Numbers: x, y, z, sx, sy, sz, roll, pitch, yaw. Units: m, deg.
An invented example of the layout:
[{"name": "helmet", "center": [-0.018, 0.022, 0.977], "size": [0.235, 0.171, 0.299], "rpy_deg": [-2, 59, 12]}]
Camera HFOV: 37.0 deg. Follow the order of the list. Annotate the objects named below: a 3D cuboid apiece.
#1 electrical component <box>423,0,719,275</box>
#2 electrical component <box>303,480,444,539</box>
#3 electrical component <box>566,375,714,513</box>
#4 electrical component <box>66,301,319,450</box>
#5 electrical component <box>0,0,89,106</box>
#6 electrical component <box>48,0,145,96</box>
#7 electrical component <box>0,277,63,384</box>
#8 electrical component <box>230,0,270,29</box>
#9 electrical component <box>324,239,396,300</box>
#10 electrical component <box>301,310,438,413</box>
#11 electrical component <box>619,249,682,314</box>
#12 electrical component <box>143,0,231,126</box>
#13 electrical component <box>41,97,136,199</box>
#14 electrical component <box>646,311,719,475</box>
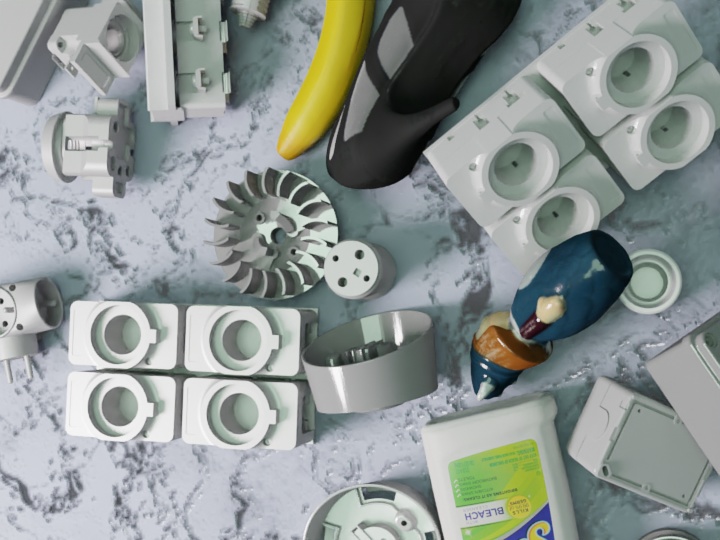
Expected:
[{"name": "electrical component", "center": [0.154, -0.093, 0.742], "size": [0.186, 0.060, 0.105], "rpy_deg": [-39, 120, 9]}, {"name": "electrical component", "center": [0.013, 0.202, 0.789], "size": [0.099, 0.064, 0.099], "rpy_deg": [-1, 88, 14]}, {"name": "electrical component", "center": [0.201, 0.121, 0.744], "size": [0.096, 0.061, 0.061], "rpy_deg": [23, 93, -15]}, {"name": "electrical component", "center": [-0.131, 0.079, 0.832], "size": [0.186, 0.060, 0.105], "rpy_deg": [1, 88, 14]}, {"name": "electrical component", "center": [-0.287, -0.201, 0.883], "size": [0.078, 0.057, 0.113], "rpy_deg": [29, 95, 13]}, {"name": "electrical component", "center": [-0.210, -0.184, 0.860], "size": [0.064, 0.042, 0.081], "rpy_deg": [5, 61, 30]}, {"name": "electrical component", "center": [-0.285, 0.052, 0.878], "size": [0.077, 0.044, 0.079], "rpy_deg": [-13, 85, 13]}, {"name": "electrical component", "center": [-0.081, -0.229, 0.841], "size": [0.043, 0.043, 0.081], "rpy_deg": [14, 91, 14]}, {"name": "electrical component", "center": [0.000, 0.000, 0.806], "size": [0.045, 0.055, 0.045], "rpy_deg": [-1, 88, 14]}, {"name": "electrical component", "center": [0.009, 0.068, 0.782], "size": [0.099, 0.099, 0.064], "rpy_deg": [-10, 92, 13]}, {"name": "electrical component", "center": [0.202, 0.009, 0.756], "size": [0.045, 0.055, 0.045], "rpy_deg": [-1, 87, 14]}, {"name": "electrical component", "center": [-0.136, -0.181, 0.841], "size": [0.063, 0.079, 0.121], "rpy_deg": [-3, 87, -8]}, {"name": "electrical component", "center": [-0.218, -0.098, 0.862], "size": [0.057, 0.058, 0.078], "rpy_deg": [3, 88, 11]}, {"name": "electrical component", "center": [0.265, 0.076, 0.711], "size": [0.109, 0.056, 0.108], "rpy_deg": [-26, 79, -34]}]
